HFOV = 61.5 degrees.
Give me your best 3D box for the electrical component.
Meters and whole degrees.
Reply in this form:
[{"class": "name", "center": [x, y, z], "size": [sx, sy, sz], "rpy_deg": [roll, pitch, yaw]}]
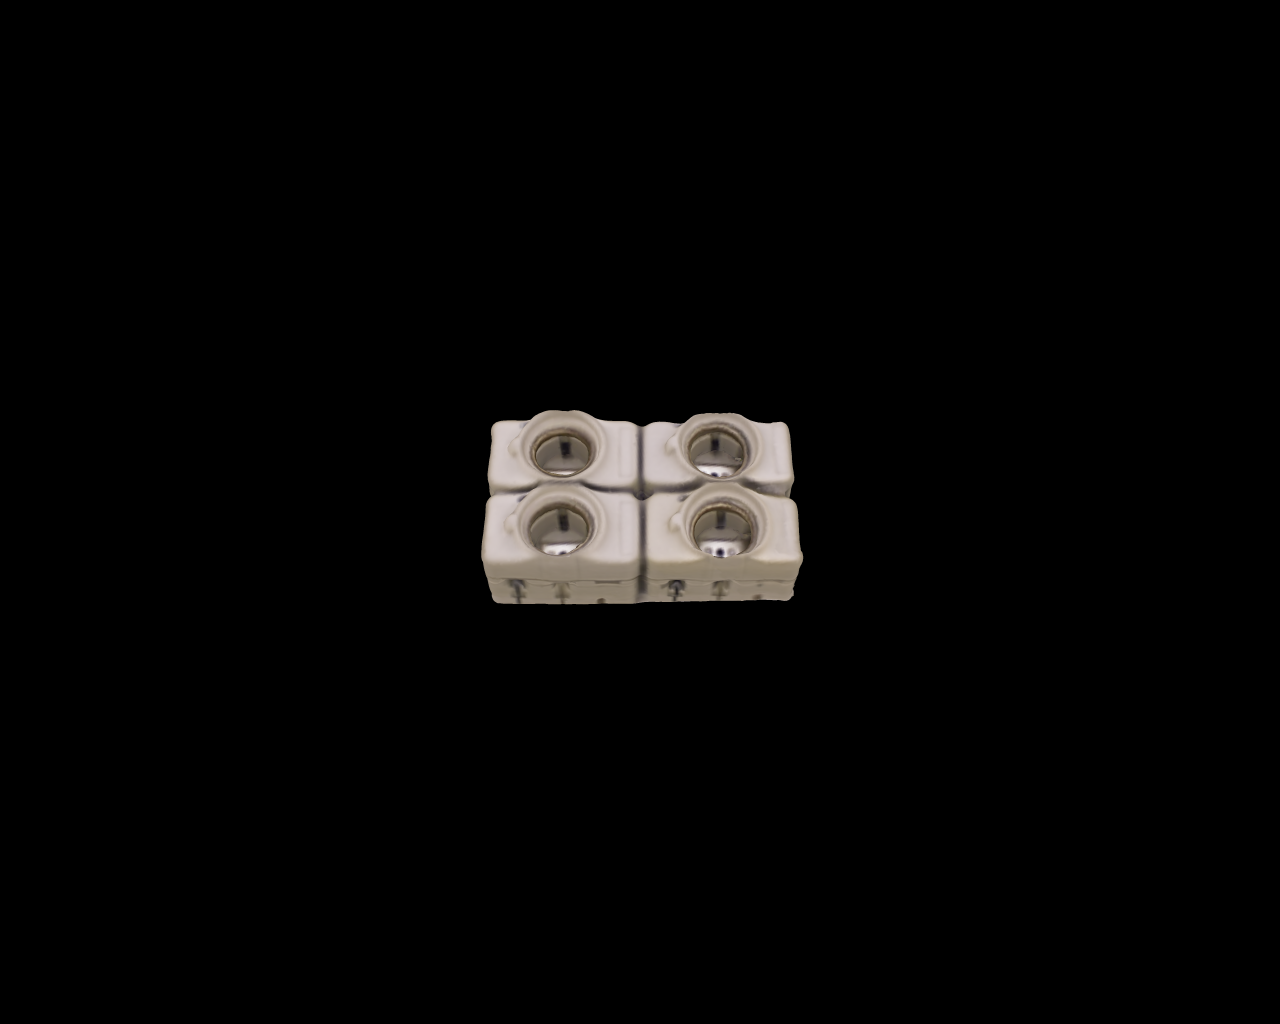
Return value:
[{"class": "electrical component", "center": [0.001, -0.003, 0.650], "size": [0.186, 0.105, 0.060], "rpy_deg": [0, -32, 0]}]
